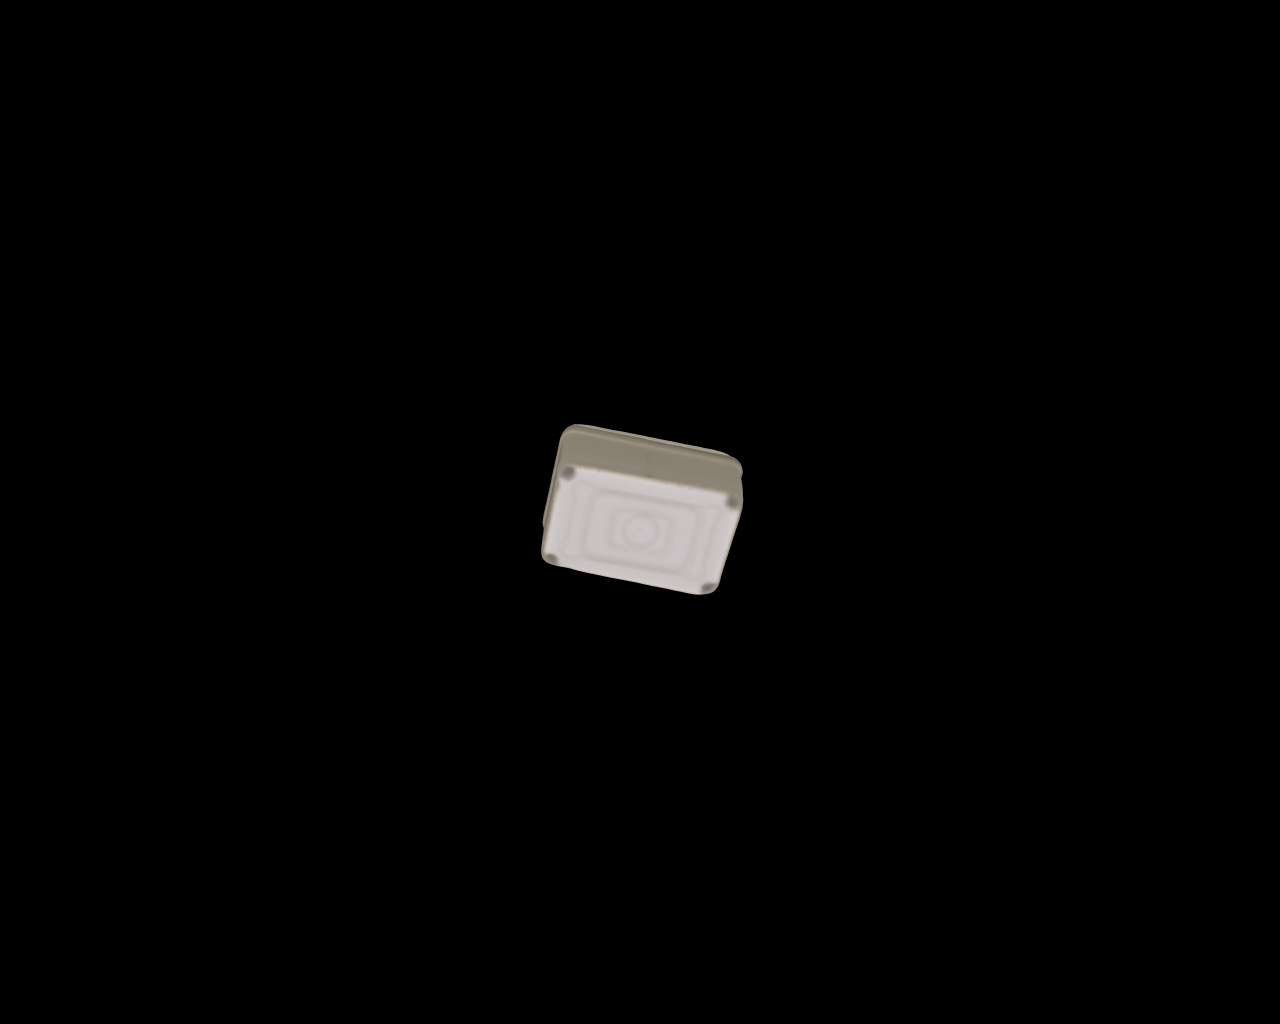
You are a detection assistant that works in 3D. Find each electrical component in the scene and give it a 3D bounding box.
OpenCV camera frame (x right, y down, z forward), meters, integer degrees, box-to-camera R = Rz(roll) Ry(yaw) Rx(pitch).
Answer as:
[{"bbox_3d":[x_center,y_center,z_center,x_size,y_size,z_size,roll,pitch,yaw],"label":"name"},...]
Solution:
[{"bbox_3d":[0.001,-0.003,0.650,0.113,0.078,0.057,11,30,-7],"label":"electrical component"}]
